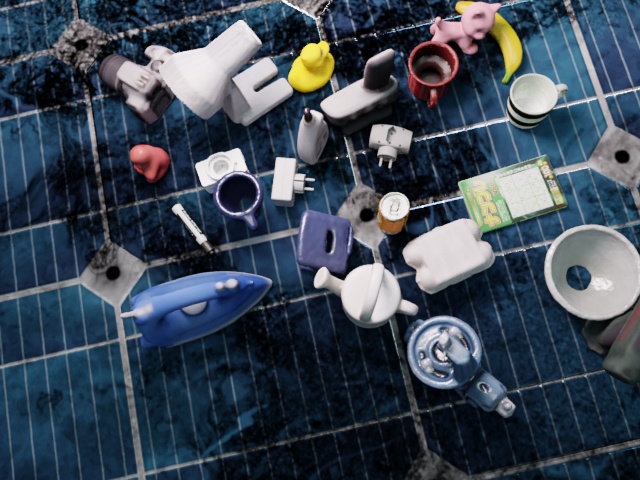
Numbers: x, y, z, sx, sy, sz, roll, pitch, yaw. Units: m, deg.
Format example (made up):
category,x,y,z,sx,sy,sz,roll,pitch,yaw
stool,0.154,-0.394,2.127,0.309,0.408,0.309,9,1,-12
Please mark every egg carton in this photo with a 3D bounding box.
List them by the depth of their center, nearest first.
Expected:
category,x,y,z,sx,sy,sz,roll,pitch,yaw
egg carton,0.232,0.027,1.037,0.150,0.069,0.107,-26,78,-2

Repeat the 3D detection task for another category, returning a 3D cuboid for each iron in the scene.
category,x,y,z,sx,sy,sz,roll,pitch,yaw
iron,-0.216,0.104,1.009,0.258,0.141,0.118,-19,77,-1

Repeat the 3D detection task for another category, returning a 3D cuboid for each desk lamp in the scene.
category,x,y,z,sx,sy,sz,roll,pitch,yaw
desk lamp,-0.169,-0.300,1.056,0.203,0.213,0.118,-35,78,-4

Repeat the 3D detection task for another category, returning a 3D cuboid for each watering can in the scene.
category,x,y,z,sx,sy,sz,roll,pitch,yaw
watering can,0.078,0.093,0.968,0.172,0.194,0.101,-4,78,3

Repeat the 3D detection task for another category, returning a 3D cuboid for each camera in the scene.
category,x,y,z,sx,sy,sz,roll,pitch,yaw
camera,-0.358,-0.328,1.130,0.136,0.101,0.143,31,81,9

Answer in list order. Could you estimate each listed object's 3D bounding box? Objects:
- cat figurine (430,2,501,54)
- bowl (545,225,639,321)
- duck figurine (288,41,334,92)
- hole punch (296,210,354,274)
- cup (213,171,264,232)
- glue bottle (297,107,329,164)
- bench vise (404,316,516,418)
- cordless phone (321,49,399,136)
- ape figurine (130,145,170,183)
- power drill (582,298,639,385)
category,x,y,z,sx,sy,sz,roll,pitch,yaw
cat figurine,0.280,-0.417,1.105,0.127,0.118,0.067,-1,78,3
bowl,0.472,0.061,1.014,0.167,0.075,0.167,-1,78,3
duck figurine,-0.019,-0.346,1.123,0.104,0.086,0.077,-42,79,-6
hole punch,0.010,0.004,1.043,0.101,0.091,0.109,6,78,5
cup,-0.138,-0.061,1.064,0.091,0.095,0.117,-28,78,-3
glue bottle,-0.016,-0.201,1.047,0.037,0.173,0.078,25,80,9
bench vise,0.237,0.196,0.923,0.207,0.220,0.121,24,80,8
cordless phone,0.074,-0.283,1.053,0.147,0.185,0.094,-31,78,-3
ape figurine,-0.333,-0.153,1.096,0.076,0.092,0.078,-15,77,0
power drill,0.516,0.124,0.929,0.075,0.208,0.230,30,81,9
